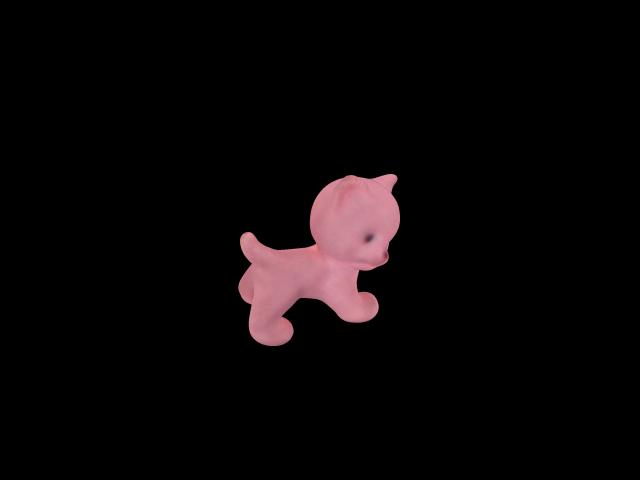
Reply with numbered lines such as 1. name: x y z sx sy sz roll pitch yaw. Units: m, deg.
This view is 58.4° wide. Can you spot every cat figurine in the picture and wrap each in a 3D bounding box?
1. cat figurine: 0.004 0.001 0.400 0.128 0.118 0.067 -14 42 -16
